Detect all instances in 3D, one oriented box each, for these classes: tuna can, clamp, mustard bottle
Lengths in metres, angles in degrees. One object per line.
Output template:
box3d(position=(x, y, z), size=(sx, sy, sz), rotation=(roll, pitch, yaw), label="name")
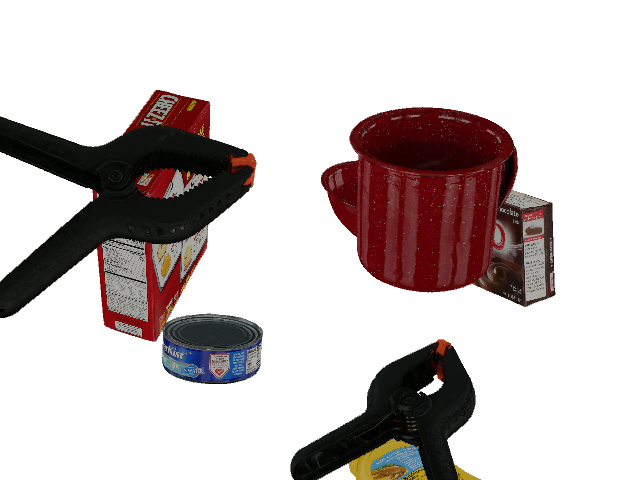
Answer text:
box3d(position=(-0.093, 0.092, 0.912), size=(0.086, 0.034, 0.086), rotation=(4, 14, -1), label="tuna can")
box3d(position=(0.071, 0.132, 0.758), size=(0.120, 0.039, 0.171), rotation=(19, 40, 27), label="clamp")
box3d(position=(0.089, 0.228, 0.971), size=(0.096, 0.058, 0.192), rotation=(-15, 25, -36), label="mustard bottle")
box3d(position=(-0.147, -0.026, 0.748), size=(0.209, 0.164, 0.036), rotation=(-3, -29, -11), label="clamp")

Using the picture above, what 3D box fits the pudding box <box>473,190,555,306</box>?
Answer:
box3d(position=(0.163, 0.000, 0.959), size=(0.039, 0.090, 0.114), rotation=(-15, 19, -25), label="pudding box")

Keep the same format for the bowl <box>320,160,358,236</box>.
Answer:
box3d(position=(0.077, -0.037, 1.202), size=(0.162, 0.055, 0.162), rotation=(6, 25, -3), label="bowl")

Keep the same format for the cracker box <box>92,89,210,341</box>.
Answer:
box3d(position=(-0.177, -0.026, 1.137), size=(0.072, 0.214, 0.164), rotation=(14, 44, 9), label="cracker box")

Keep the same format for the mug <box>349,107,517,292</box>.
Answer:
box3d(position=(0.072, -0.027, 0.633), size=(0.117, 0.081, 0.093), rotation=(-22, 37, -34), label="mug")
